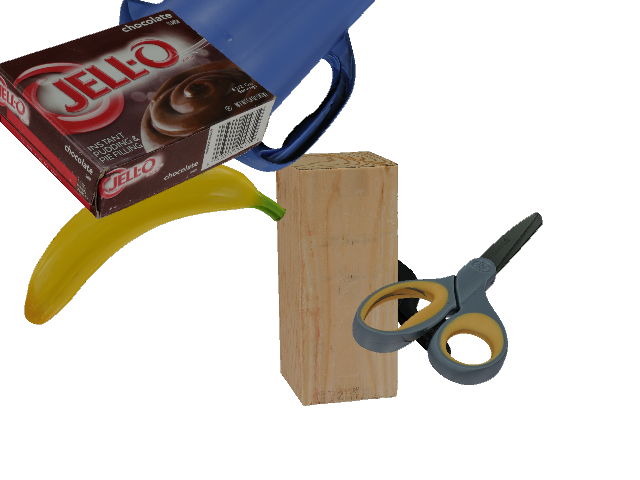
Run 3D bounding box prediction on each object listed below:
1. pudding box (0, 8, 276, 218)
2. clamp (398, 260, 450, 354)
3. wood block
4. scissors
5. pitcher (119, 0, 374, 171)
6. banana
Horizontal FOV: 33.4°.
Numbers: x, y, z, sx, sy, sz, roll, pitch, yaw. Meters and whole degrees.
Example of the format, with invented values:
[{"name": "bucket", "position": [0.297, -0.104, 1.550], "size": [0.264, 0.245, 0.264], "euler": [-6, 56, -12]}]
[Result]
[{"name": "pudding box", "position": [-0.094, -0.068, 0.543], "size": [0.113, 0.039, 0.090], "euler": [-28, 60, -39]}, {"name": "clamp", "position": [0.085, 0.078, 1.193], "size": [0.120, 0.171, 0.039], "euler": [7, -43, 0]}, {"name": "wood block", "position": [0.014, 0.030, 0.944], "size": [0.090, 0.206, 0.091], "euler": [-4, 13, -14]}, {"name": "scissors", "position": [0.106, 0.033, 0.649], "size": [0.201, 0.016, 0.096], "euler": [-21, 44, -37]}, {"name": "pitcher", "position": [-0.038, -0.184, 0.907], "size": [0.145, 0.149, 0.242], "euler": [25, 58, 31]}, {"name": "banana", "position": [-0.126, -0.007, 0.731], "size": [0.198, 0.069, 0.037], "euler": [-23, 9, 6]}]
